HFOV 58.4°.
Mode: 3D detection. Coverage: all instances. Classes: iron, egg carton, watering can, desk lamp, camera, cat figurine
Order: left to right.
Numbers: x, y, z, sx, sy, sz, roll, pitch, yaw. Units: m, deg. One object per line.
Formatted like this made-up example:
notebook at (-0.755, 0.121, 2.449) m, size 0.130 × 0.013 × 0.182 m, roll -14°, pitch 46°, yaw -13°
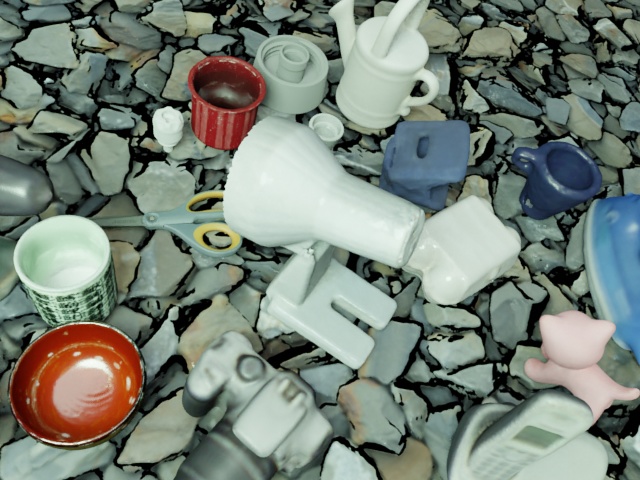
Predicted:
camera at (-0.077, 0.173, 0.513) m, size 0.143 × 0.100 × 0.137 m, roll 39°, pitch 58°, yaw 10°
desk lamp at (0.005, 0.002, 0.570) m, size 0.203 × 0.213 × 0.118 m, roll 33°, pitch 57°, yaw 6°
watering can at (0.084, -0.250, 0.753) m, size 0.173 × 0.194 × 0.101 m, roll 21°, pitch 57°, yaw -2°
egg carton at (0.169, 0.012, 0.694) m, size 0.151 × 0.069 × 0.107 m, roll -29°, pitch 71°, yaw -28°
cat figurine at (0.287, 0.131, 0.626) m, size 0.067 × 0.117 × 0.127 m, roll -33°, pitch 73°, yaw -29°
iron at (0.419, 0.023, 0.712) m, size 0.119 × 0.141 × 0.258 m, roll 2°, pitch 59°, yaw -13°

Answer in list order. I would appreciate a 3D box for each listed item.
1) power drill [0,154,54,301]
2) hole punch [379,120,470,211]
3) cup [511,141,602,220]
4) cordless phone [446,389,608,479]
power drill at (-0.329, -0.025, 0.499) m, size 0.229 × 0.208 × 0.075 m, roll 18°, pitch 57°, yaw -4°
hole punch at (0.134, -0.105, 0.742) m, size 0.101 × 0.091 × 0.108 m, roll 16°, pitch 57°, yaw -5°
cup at (0.297, -0.075, 0.765) m, size 0.118 × 0.095 × 0.092 m, roll 22°, pitch 57°, yaw -1°
cordless phone at (0.213, 0.196, 0.527) m, size 0.147 × 0.185 × 0.094 m, roll 16°, pitch 57°, yaw -5°
